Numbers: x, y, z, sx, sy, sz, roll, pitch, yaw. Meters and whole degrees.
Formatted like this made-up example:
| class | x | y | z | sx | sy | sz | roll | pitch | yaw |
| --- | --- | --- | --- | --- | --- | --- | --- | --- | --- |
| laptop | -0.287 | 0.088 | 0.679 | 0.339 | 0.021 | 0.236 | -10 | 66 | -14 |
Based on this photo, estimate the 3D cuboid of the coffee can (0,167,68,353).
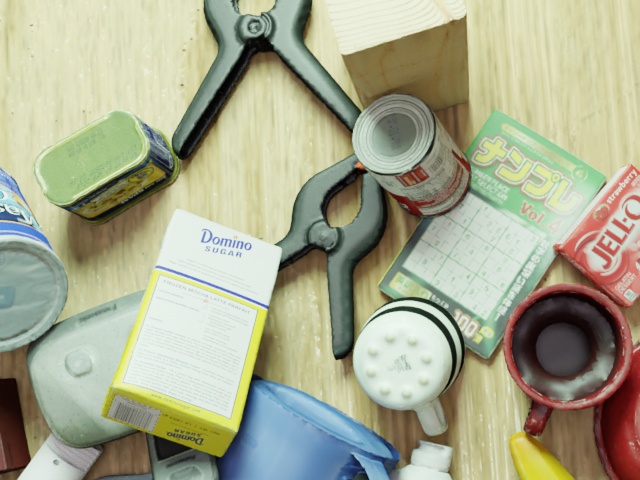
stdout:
| class | x | y | z | sx | sy | sz | roll | pitch | yaw |
| --- | --- | --- | --- | --- | --- | --- | --- | --- | --- |
| coffee can | -0.271 | 0.010 | 0.852 | 0.103 | 0.102 | 0.140 | -44 | 42 | 1 |

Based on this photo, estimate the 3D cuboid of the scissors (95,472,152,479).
| class | x | y | z | sx | sy | sz | roll | pitch | yaw |
| --- | --- | --- | --- | --- | --- | --- | --- | --- | --- |
| scissors | -0.137 | 0.184 | 0.884 | 0.096 | 0.016 | 0.202 | 25 | 86 | 11 |

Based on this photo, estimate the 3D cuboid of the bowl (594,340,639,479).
| class | x | y | z | sx | sy | sz | roll | pitch | yaw |
| --- | --- | --- | --- | --- | --- | --- | --- | --- | --- |
| bowl | 0.282 | 0.137 | 0.789 | 0.162 | 0.055 | 0.162 | -5 | 75 | 20 |

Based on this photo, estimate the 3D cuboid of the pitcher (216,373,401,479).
| class | x | y | z | sx | sy | sz | roll | pitch | yaw |
| --- | --- | --- | --- | --- | --- | --- | --- | --- | --- |
| pitcher | -0.045 | 0.236 | 0.802 | 0.145 | 0.149 | 0.243 | 27 | 90 | 8 |

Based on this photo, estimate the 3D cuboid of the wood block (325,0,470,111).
| class | x | y | z | sx | sy | sz | roll | pitch | yaw |
| --- | --- | --- | --- | --- | --- | --- | --- | --- | --- |
| wood block | 0.058 | -0.161 | 0.805 | 0.090 | 0.206 | 0.091 | -16 | 80 | 6 |

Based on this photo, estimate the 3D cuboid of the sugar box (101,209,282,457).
| class | x | y | z | sx | sy | sz | roll | pitch | yaw |
| --- | --- | --- | --- | --- | --- | --- | --- | --- | --- |
| sugar box | -0.090 | 0.064 | 0.788 | 0.093 | 0.048 | 0.176 | 22 | 43 | -9 |

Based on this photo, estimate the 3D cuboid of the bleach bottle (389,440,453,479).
| class | x | y | z | sx | sy | sz | roll | pitch | yaw |
| --- | --- | --- | --- | --- | --- | --- | --- | --- | --- |
| bleach bottle | 0.070 | 0.282 | 0.817 | 0.102 | 0.068 | 0.251 | 12 | 82 | 10 |

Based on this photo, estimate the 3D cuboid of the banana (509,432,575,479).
| class | x | y | z | sx | sy | sz | roll | pitch | yaw |
| --- | --- | --- | --- | --- | --- | --- | --- | --- | --- |
| banana | 0.224 | 0.217 | 0.807 | 0.198 | 0.037 | 0.070 | 27 | 113 | 18 |

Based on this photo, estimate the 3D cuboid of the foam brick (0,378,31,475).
| class | x | y | z | sx | sy | sz | roll | pitch | yaw |
| --- | --- | --- | --- | --- | --- | --- | --- | --- | --- |
| foam brick | -0.281 | 0.159 | 0.890 | 0.051 | 0.053 | 0.078 | -14 | 80 | 6 |

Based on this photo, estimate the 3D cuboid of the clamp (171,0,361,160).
| class | x | y | z | sx | sy | sz | roll | pitch | yaw |
| --- | --- | --- | --- | --- | --- | --- | --- | --- | --- |
| clamp | -0.061 | -0.169 | 0.909 | 0.164 | 0.036 | 0.210 | -13 | 78 | 7 |

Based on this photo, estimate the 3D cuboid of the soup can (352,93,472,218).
| class | x | y | z | sx | sy | sz | roll | pitch | yaw |
| --- | --- | --- | --- | --- | --- | --- | --- | --- | --- |
| soup can | 0.073 | -0.065 | 0.835 | 0.069 | 0.102 | 0.068 | -7 | 70 | 21 |

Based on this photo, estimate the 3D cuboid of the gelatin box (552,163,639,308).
| class | x | y | z | sx | sy | sz | roll | pitch | yaw |
| --- | --- | --- | --- | --- | --- | --- | --- | --- | --- |
| gelatin box | 0.240 | -0.003 | 0.839 | 0.073 | 0.030 | 0.089 | 41 | 89 | 1 |

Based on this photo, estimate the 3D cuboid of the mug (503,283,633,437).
| class | x | y | z | sx | sy | sz | roll | pitch | yaw |
| --- | --- | --- | --- | --- | --- | --- | --- | --- | --- |
| mug | 0.182 | 0.094 | 0.814 | 0.093 | 0.081 | 0.117 | 18 | 85 | 10 |

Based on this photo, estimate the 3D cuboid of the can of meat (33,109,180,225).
| class | x | y | z | sx | sy | sz | roll | pitch | yaw |
| --- | --- | --- | --- | --- | --- | --- | --- | --- | --- |
| can of meat | -0.177 | -0.061 | 0.889 | 0.102 | 0.084 | 0.057 | -30 | 80 | 4 |

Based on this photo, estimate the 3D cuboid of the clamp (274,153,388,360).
| class | x | y | z | sx | sy | sz | roll | pitch | yaw |
| --- | --- | --- | --- | --- | --- | --- | --- | --- | --- |
| clamp | -0.006 | 0.001 | 0.879 | 0.120 | 0.039 | 0.171 | 19 | 83 | 6 |
